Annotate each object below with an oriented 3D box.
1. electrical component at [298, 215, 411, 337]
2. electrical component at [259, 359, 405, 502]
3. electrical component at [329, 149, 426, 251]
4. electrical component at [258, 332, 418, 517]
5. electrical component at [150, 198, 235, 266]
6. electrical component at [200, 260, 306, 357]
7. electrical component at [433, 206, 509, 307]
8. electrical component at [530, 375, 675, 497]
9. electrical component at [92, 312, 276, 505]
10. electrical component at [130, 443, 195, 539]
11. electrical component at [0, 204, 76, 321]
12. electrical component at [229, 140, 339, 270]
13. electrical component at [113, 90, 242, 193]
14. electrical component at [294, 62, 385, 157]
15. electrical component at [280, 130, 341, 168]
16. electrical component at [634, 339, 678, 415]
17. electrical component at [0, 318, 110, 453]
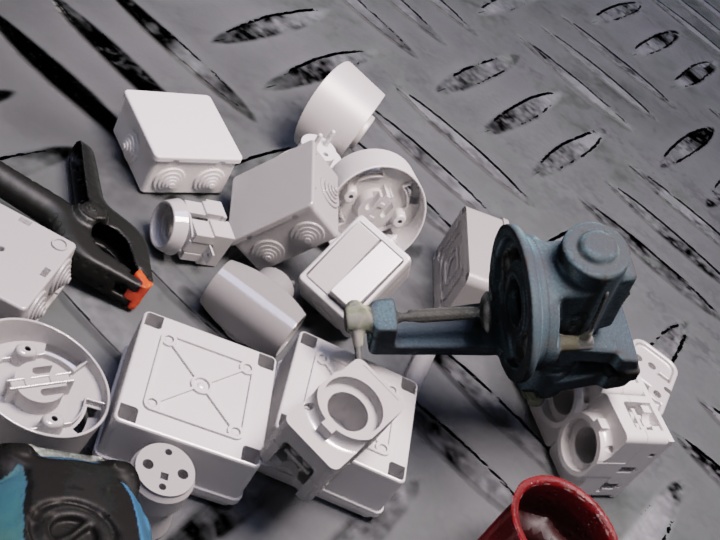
[{"bbox_3d":[0.000,0.000,0.929,0.062,0.061,0.096,42,77,11],"label":"electrical component"},{"bbox_3d":[-0.017,0.107,0.745,0.050,0.055,0.089,45,42,9],"label":"electrical component"},{"bbox_3d":[0.012,-0.062,1.015,0.099,0.099,0.064,15,35,-22],"label":"electrical component"},{"bbox_3d":[-0.018,0.118,0.826,0.109,0.056,0.108,25,38,-10],"label":"electrical component"},{"bbox_3d":[-0.144,-0.034,0.912,0.055,0.048,0.066,9,43,-39],"label":"electrical component"},{"bbox_3d":[-0.081,0.023,0.895,0.077,0.044,0.079,36,37,3],"label":"electrical component"},{"bbox_3d":[0.112,0.005,1.027,0.057,0.078,0.113,19,40,-13],"label":"electrical component"},{"bbox_3d":[0.199,0.114,0.959,0.062,0.089,0.150,7,45,-29],"label":"electrical component"},{"bbox_3d":[-0.123,0.099,0.772,0.109,0.056,0.108,22,39,-14],"label":"electrical component"},{"bbox_3d":[-0.138,0.146,0.710,0.045,0.055,0.045,20,40,-17],"label":"electrical component"},{"bbox_3d":[-0.267,-0.001,0.784,0.100,0.048,0.099,29,38,-5],"label":"electrical component"},{"bbox_3d":[-0.066,-0.055,0.950,0.048,0.100,0.099,50,26,-38],"label":"electrical component"},{"bbox_3d":[-0.168,-0.115,0.979,0.100,0.048,0.099,-3,50,-37],"label":"electrical component"},{"bbox_3d":[-0.022,-0.157,1.092,0.064,0.099,0.099,36,37,-6],"label":"electrical component"},{"bbox_3d":[-0.048,-0.103,1.027,0.043,0.079,0.077,48,39,17],"label":"electrical component"},{"bbox_3d":[0.256,0.118,1.020,0.054,0.059,0.095,37,38,5],"label":"electrical component"},{"bbox_3d":[-0.217,0.082,0.716,0.099,0.064,0.099,20,40,-17],"label":"electrical component"}]
